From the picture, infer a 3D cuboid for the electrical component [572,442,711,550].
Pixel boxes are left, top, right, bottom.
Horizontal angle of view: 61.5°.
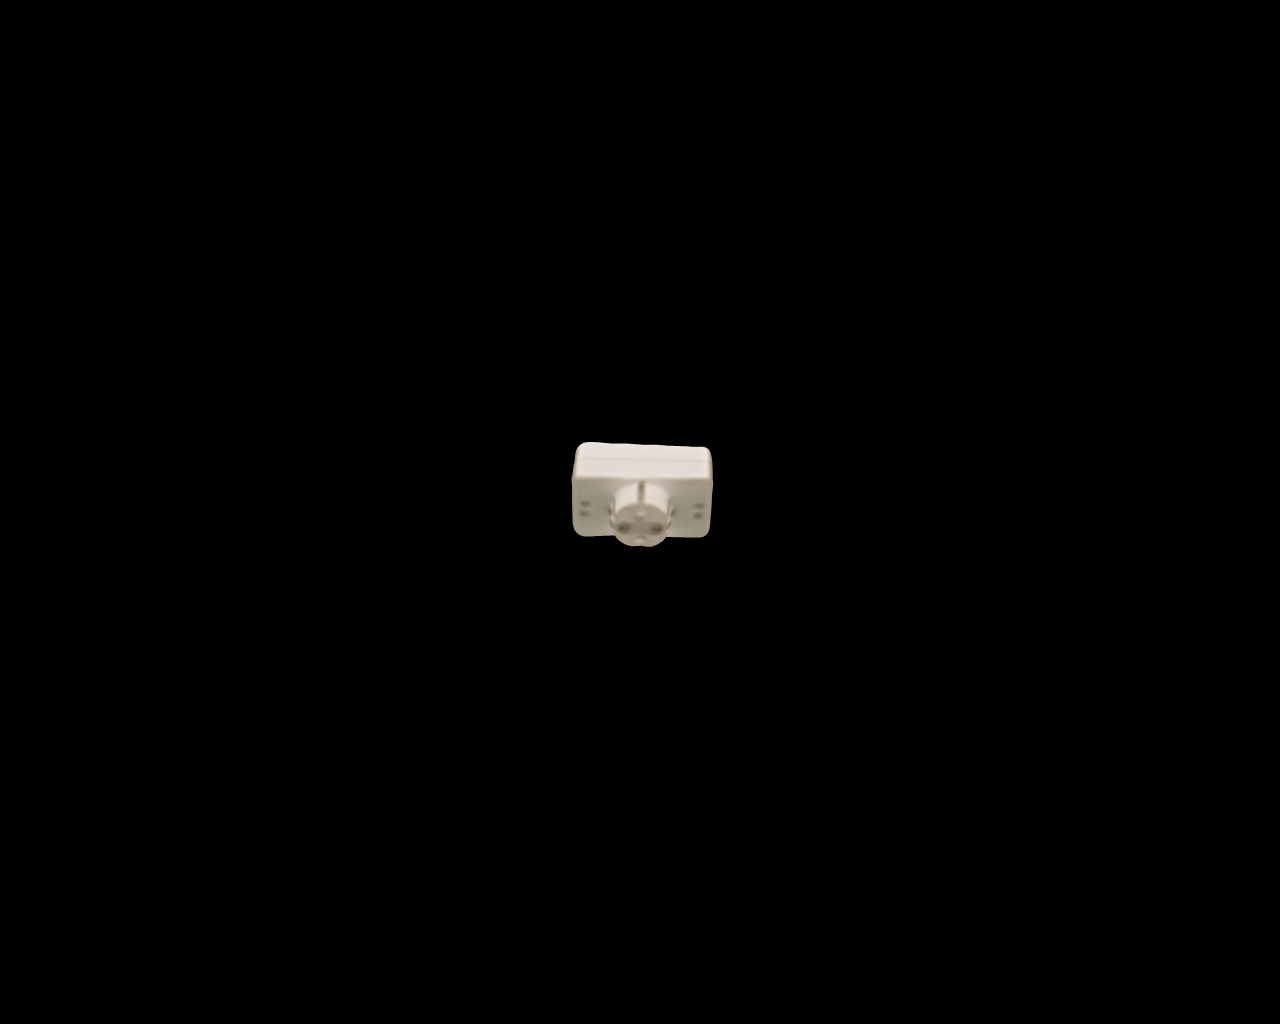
[{"bbox_3d":[0.001,-0.003,0.650,0.083,0.047,0.076,2,36,2],"label":"electrical component"}]
